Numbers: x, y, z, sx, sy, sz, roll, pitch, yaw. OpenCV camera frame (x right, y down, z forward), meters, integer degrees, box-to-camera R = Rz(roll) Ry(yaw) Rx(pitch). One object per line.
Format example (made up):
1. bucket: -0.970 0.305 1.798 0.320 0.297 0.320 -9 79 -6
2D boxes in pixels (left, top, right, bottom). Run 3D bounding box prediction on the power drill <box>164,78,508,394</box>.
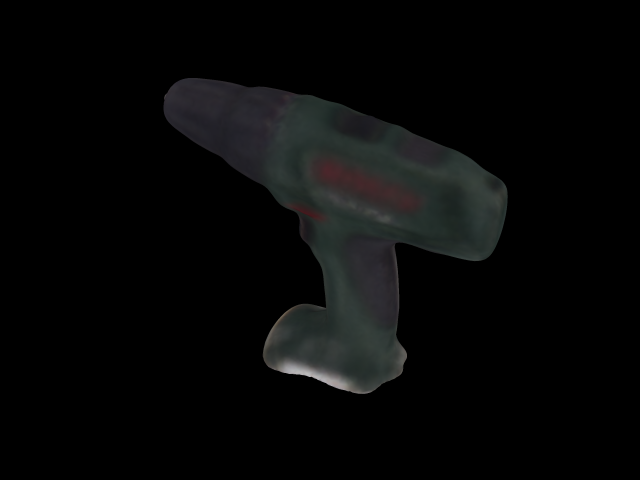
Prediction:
1. power drill: 0.004 0.001 0.400 0.229 0.208 0.076 11 36 16
